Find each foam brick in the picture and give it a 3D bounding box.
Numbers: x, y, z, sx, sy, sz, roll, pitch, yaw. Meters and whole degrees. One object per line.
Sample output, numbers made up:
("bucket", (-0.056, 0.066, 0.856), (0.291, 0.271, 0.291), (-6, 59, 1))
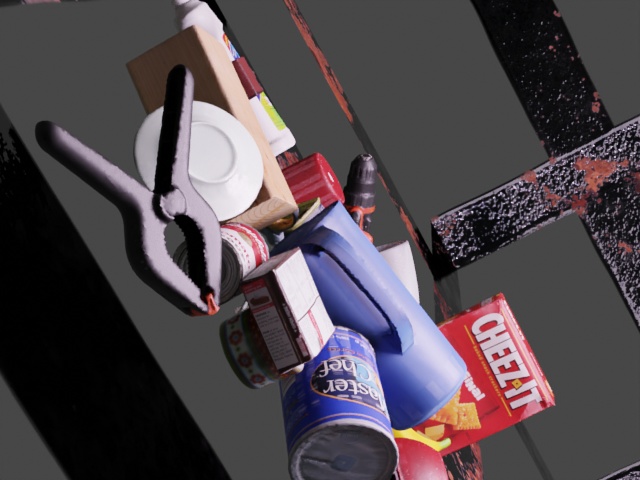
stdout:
("foam brick", (-0.117, -0.184, 1.315), (0.051, 0.078, 0.053), (59, 11, -8))

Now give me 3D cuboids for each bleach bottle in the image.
("bleach bottle", (-0.125, -0.217, 1.402), (0.251, 0.068, 0.102), (59, 12, -5))

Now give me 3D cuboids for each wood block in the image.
("wood block", (-0.113, -0.109, 1.128), (0.206, 0.091, 0.090), (65, 12, 13))

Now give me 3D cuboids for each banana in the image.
("banana", (0.096, 0.228, 1.378), (0.197, 0.037, 0.069), (51, 49, -26))

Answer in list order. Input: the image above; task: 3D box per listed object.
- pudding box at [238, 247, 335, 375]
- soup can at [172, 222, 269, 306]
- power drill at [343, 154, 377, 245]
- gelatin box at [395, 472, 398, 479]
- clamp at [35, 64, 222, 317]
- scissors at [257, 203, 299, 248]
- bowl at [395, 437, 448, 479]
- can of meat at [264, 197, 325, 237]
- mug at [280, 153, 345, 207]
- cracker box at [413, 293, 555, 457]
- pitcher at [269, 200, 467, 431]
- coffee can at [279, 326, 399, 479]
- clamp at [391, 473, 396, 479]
("pudding box", (-0.028, 0.061, 0.964), (0.090, 0.039, 0.113), (66, 12, -4))
("soup can", (-0.091, 0.022, 0.986), (0.068, 0.068, 0.102), (63, 12, -1))
("power drill", (0.049, -0.014, 1.528), (0.187, 0.057, 0.184), (-75, 173, -66))
("gelatin box", (0.126, 0.324, 1.352), (0.073, 0.030, 0.089), (41, 24, -61))
("clamp", (-0.141, -0.030, 0.878), (0.164, 0.036, 0.210), (-24, 101, -45))
("scissors", (-0.070, -0.009, 1.241), (0.202, 0.096, 0.016), (108, -6, -66))
("bowl", (0.123, 0.296, 1.238), (0.162, 0.055, 0.162), (-15, 91, -89))
("can of meat", (-0.008, 0.002, 1.298), (0.084, 0.057, 0.102), (48, -23, -12))
("mug", (-0.015, -0.058, 1.468), (0.093, 0.081, 0.117), (43, 23, -60))
("cracker box", (0.189, 0.193, 1.460), (0.164, 0.214, 0.072), (63, 11, 1))
("pitcher", (0.047, 0.084, 1.147), (0.243, 0.145, 0.149), (49, 25, -4))
("coffee can", (0.014, 0.166, 1.033), (0.102, 0.103, 0.140), (55, 13, -33))
("clamp", (0.046, 0.230, 1.199), (0.171, 0.039, 0.120), (63, -2, -1))
